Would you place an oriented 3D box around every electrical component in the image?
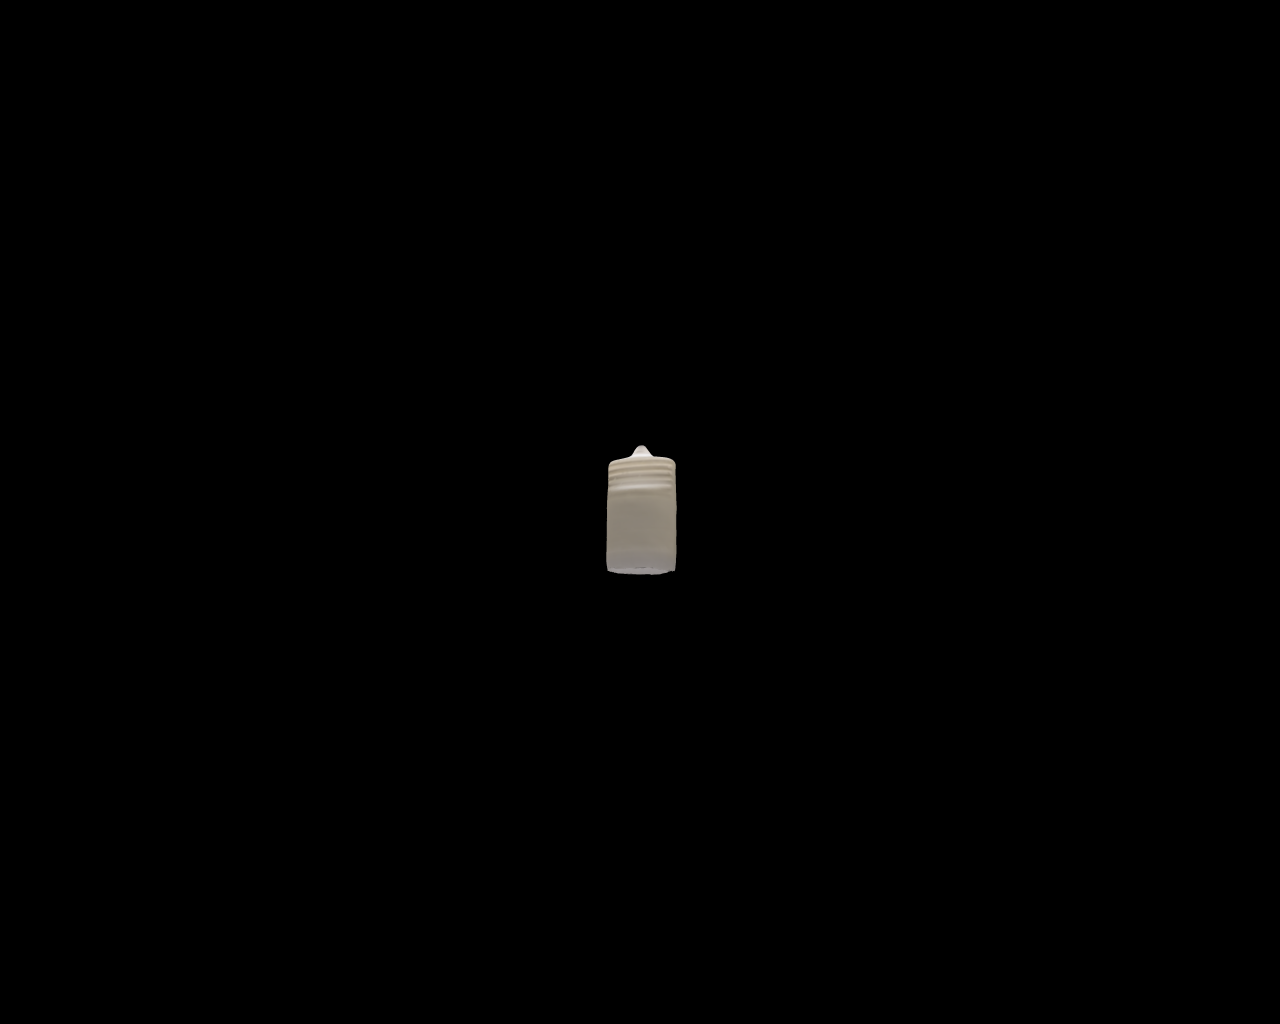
[{"bbox_3d":[0.001,-0.003,0.650,0.043,0.081,0.043,0,-9,0],"label":"electrical component"}]
